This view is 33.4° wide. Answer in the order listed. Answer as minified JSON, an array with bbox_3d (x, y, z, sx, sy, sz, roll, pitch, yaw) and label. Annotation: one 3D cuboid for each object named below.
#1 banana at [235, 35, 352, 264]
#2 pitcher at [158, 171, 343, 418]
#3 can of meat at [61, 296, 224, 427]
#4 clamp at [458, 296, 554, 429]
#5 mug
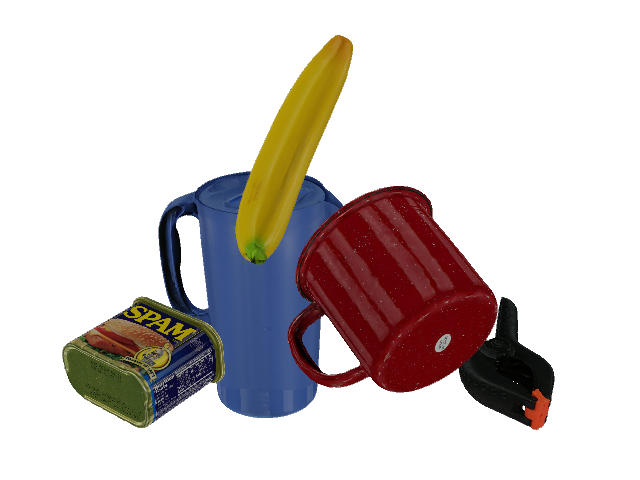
[{"bbox_3d":[-0.021,-0.058,0.773,0.037,0.197,0.070,30,-27,-24],"label":"banana"},{"bbox_3d":[-0.069,0.056,1.107,0.144,0.243,0.149,-20,29,-41],"label":"pitcher"},{"bbox_3d":[-0.142,0.096,0.853,0.102,0.057,0.083,19,34,33],"label":"can of meat"},{"bbox_3d":[0.156,0.099,0.930,0.120,0.039,0.172,-17,36,-24],"label":"clamp"},{"bbox_3d":[0.035,0.037,0.599,0.117,0.081,0.093,-35,-35,-2],"label":"mug"}]
